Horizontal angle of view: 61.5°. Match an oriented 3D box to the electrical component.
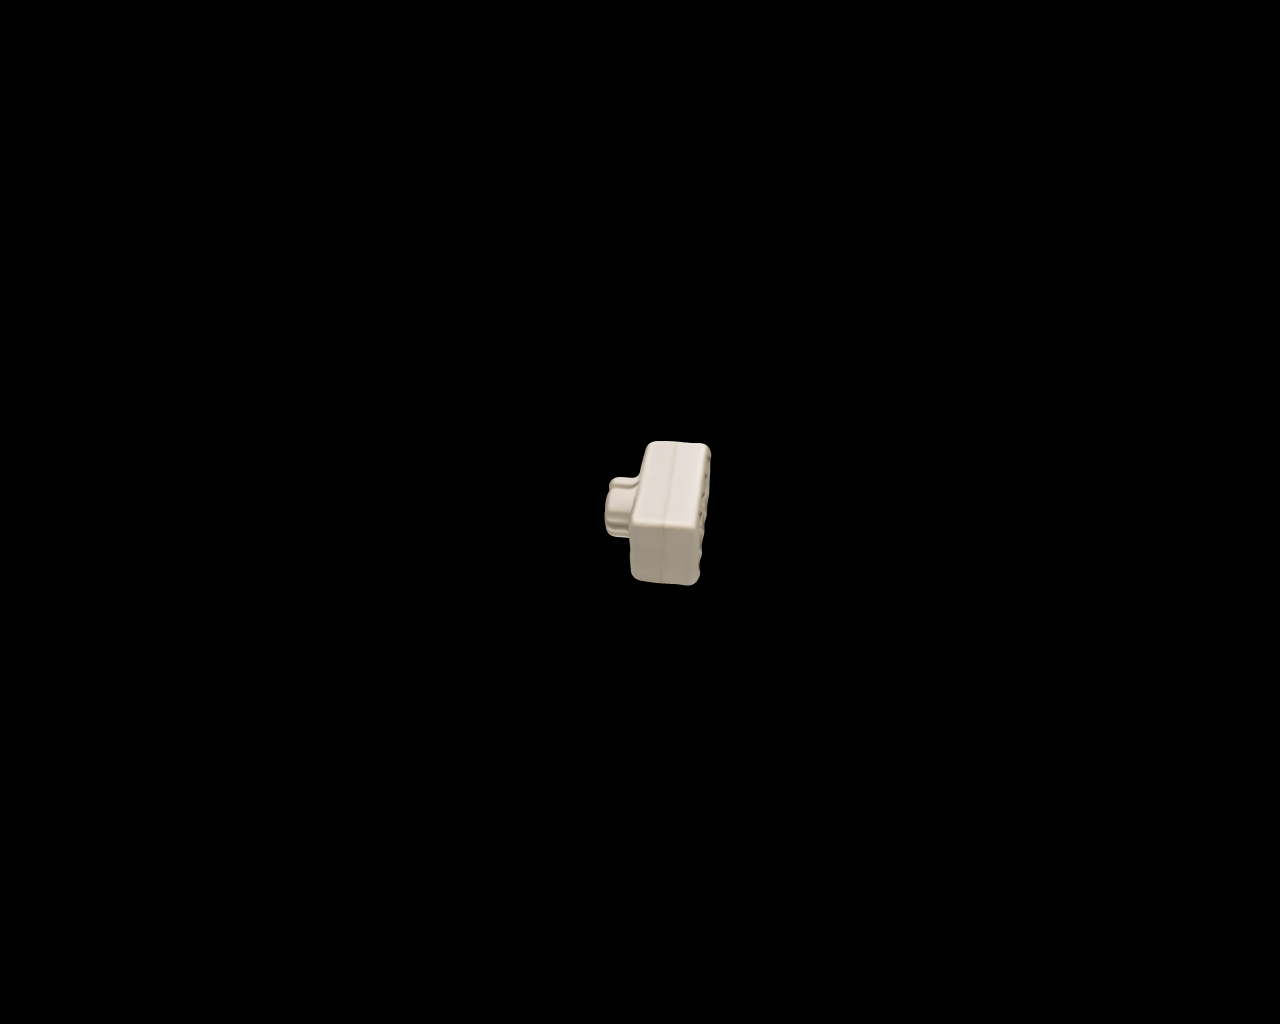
[{"bbox_3d":[0.001,-0.003,0.650,0.076,0.047,0.083,5,40,6],"label":"electrical component"}]
